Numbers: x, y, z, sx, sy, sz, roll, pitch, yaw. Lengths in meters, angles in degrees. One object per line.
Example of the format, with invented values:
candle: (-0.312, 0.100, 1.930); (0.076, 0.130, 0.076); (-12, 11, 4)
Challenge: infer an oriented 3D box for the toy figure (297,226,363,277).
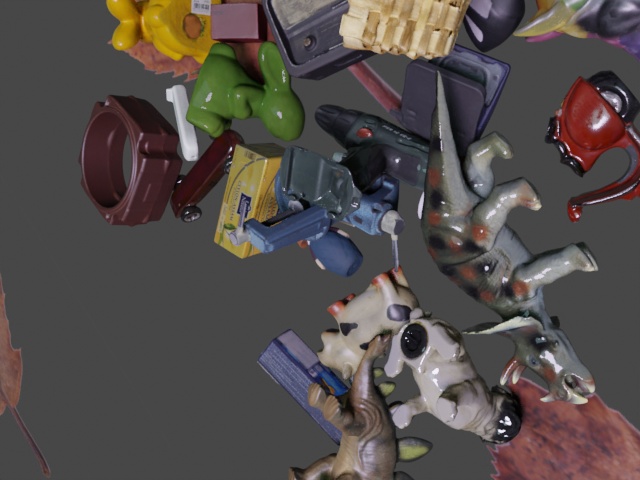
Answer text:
toy figure: (-0.003, -0.002, 0.848); (0.155, 0.064, 0.057); (39, 155, 22)

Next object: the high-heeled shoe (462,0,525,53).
high-heeled shoe: (0.172, -0.357, 0.678); (0.249, 0.086, 0.145); (55, 153, 27)

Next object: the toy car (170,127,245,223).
toy car: (-0.197, -0.112, 0.933); (0.202, 0.053, 0.089); (-44, 63, 31)

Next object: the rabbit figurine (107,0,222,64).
rabbit figurine: (-0.262, -0.347, 0.875); (0.173, 0.162, 0.121); (25, 126, 41)

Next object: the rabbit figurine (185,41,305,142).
rabbit figurine: (-0.098, -0.220, 0.829); (0.170, 0.121, 0.159); (20, 98, -6)

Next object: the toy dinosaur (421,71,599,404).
toy dinosaur: (0.203, 0.008, 0.666); (0.192, 0.131, 0.404); (-38, 93, 24)

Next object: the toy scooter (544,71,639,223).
toy scooter: (0.329, -0.095, 0.631); (0.135, 0.075, 0.184); (-38, 86, 30)

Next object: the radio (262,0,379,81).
radio: (0.042, -0.317, 0.739); (0.230, 0.073, 0.131); (-15, 94, 31)

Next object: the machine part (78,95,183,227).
machine part: (-0.349, -0.141, 0.969); (0.202, 0.087, 0.201); (46, 121, 30)

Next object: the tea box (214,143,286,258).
tea box: (-0.100, -0.065, 0.862); (0.068, 0.098, 0.169); (27, 115, 27)

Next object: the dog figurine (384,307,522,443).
dog figurine: (0.197, 0.189, 0.747); (0.121, 0.190, 0.172); (-15, 64, 49)

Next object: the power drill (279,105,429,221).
power drill: (0.038, -0.110, 0.712); (0.232, 0.207, 0.085); (28, 123, 24)

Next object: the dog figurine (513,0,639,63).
dog figurine: (0.332, -0.231, 0.581); (0.219, 0.108, 0.191); (-7, 101, 35)

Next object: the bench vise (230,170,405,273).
bench vise: (-0.008, -0.034, 0.750); (0.224, 0.240, 0.128); (40, 139, 32)

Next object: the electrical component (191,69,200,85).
electrical component: (-0.183, -0.245, 0.903); (0.078, 0.045, 0.102); (3, 108, 0)

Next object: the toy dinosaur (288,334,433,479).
toy dinosaur: (0.061, 0.355, 0.808); (0.105, 0.198, 0.470); (-141, 59, -63)

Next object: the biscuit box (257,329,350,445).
biscuit box: (-0.010, 0.247, 0.908); (0.203, 0.059, 0.062); (44, 117, 14)

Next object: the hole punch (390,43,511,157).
hole punch: (0.173, -0.187, 0.700); (0.142, 0.092, 0.115); (28, 147, 18)

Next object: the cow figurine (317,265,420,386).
cow figurine: (0.072, 0.140, 0.827); (0.195, 0.085, 0.127); (-39, 76, 30)
